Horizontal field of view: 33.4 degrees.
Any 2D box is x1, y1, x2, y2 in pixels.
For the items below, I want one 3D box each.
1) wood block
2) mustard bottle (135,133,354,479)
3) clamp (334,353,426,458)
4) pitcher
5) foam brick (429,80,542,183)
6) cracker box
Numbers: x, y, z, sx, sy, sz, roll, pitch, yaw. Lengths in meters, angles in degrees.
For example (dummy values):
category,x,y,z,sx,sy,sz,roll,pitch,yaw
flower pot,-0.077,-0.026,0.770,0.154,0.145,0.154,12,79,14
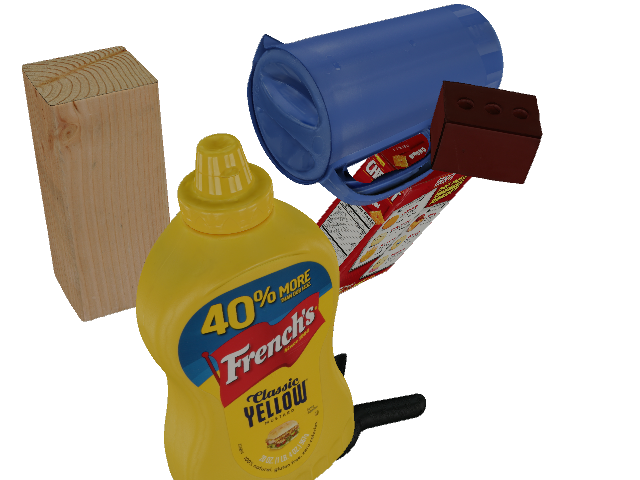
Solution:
category,x,y,z,sx,sy,sz,roll,pitch,yaw
wood block,-0.187,-0.047,0.910,0.090,0.206,0.090,-16,36,-23
mustard bottle,-0.035,0.037,0.497,0.096,0.192,0.058,-21,38,-22
clamp,0.011,0.174,1.094,0.171,0.039,0.120,-21,32,-35
pitcher,0.065,-0.143,1.039,0.242,0.149,0.145,-23,31,-30
foam brick,0.128,-0.084,0.836,0.078,0.051,0.053,9,44,-4
cracker box,0.071,-0.031,1.247,0.163,0.072,0.214,-22,-23,-49
